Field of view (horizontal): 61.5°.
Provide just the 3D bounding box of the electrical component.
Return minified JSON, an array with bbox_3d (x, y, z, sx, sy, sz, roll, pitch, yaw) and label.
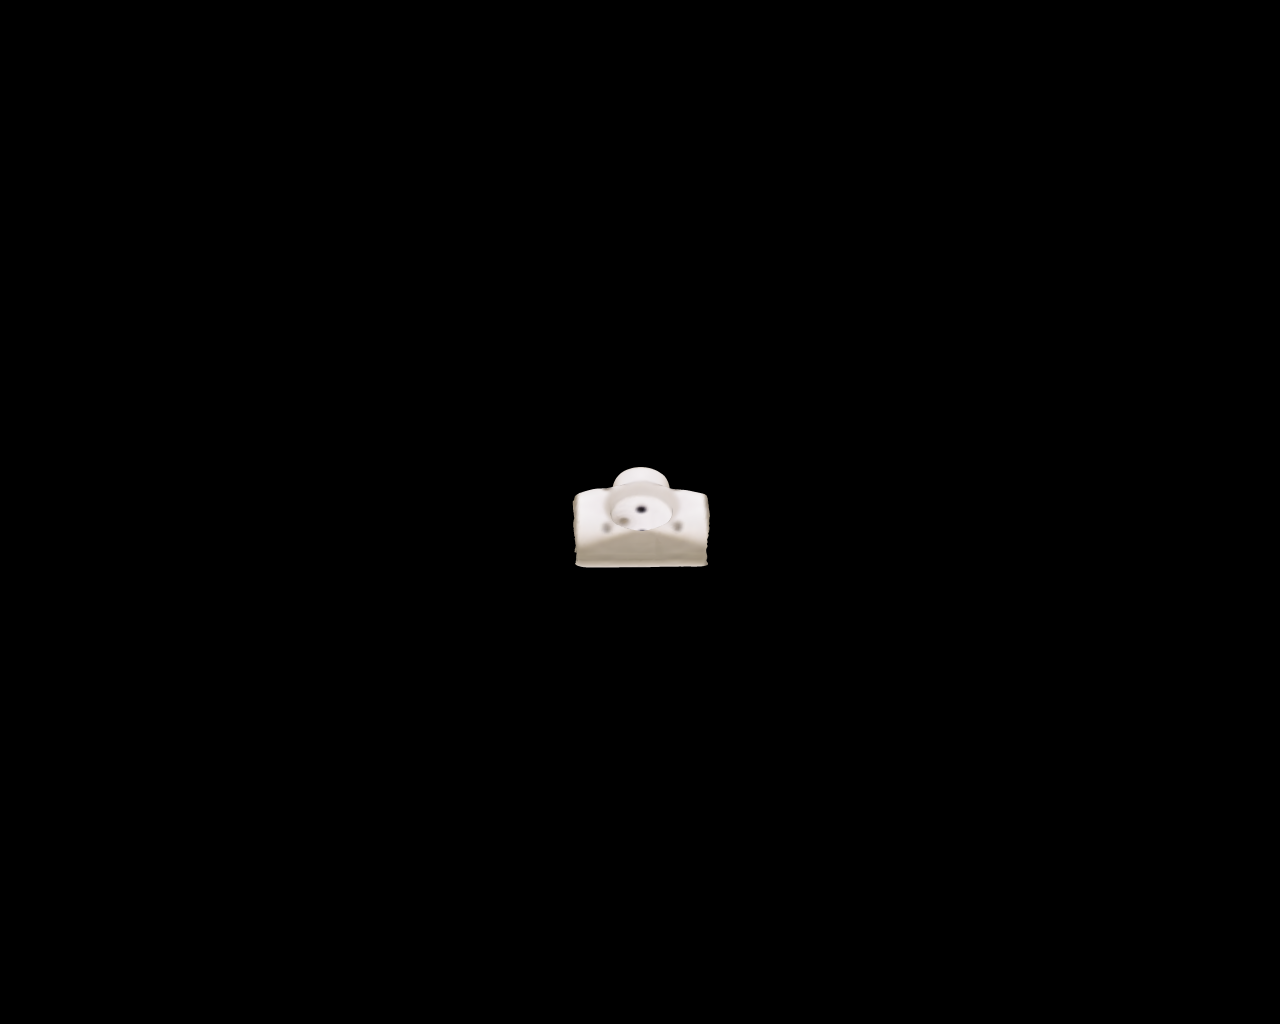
[{"bbox_3d":[0.001,-0.003,0.650,0.077,0.079,0.044,0,-43,0],"label":"electrical component"}]
